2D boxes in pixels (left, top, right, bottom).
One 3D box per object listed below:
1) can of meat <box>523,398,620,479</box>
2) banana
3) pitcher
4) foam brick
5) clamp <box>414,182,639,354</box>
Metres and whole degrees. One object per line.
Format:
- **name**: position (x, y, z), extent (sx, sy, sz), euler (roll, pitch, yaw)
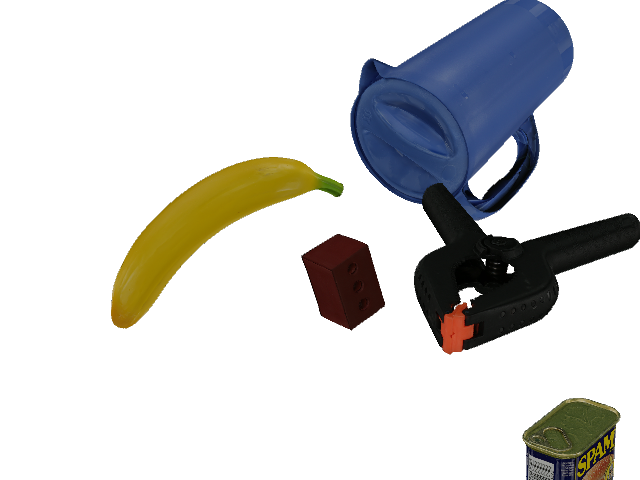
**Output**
- **can of meat**: position (0.228, 0.205, 0.973), extent (0.058, 0.084, 0.101), euler (14, 26, 39)
- **banana**: position (-0.081, -0.007, 0.763), extent (0.198, 0.069, 0.037), euler (-31, 25, 7)
- **pitcher**: position (0.156, -0.139, 1.059), extent (0.145, 0.149, 0.242), euler (23, 45, 31)
- **foam brick**: position (0.024, 0.042, 1.104), extent (0.052, 0.078, 0.051), euler (-33, 31, -26)
- **clamp**: position (0.114, 0.013, 0.737), extent (0.165, 0.036, 0.209), euler (13, 30, 28)
